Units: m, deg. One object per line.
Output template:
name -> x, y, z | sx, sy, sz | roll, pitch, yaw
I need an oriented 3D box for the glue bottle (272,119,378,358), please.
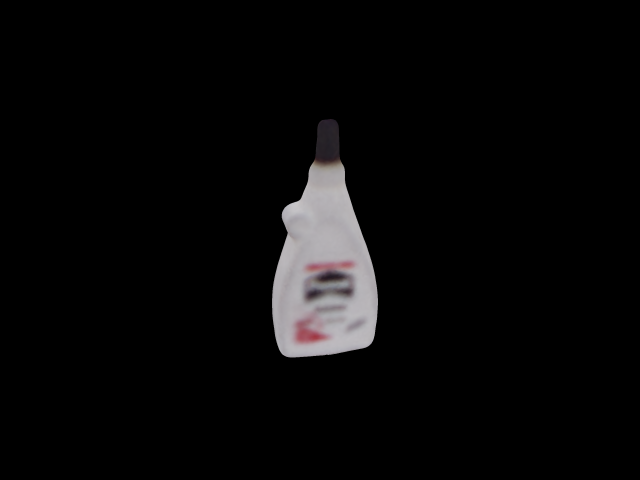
glue bottle -> 0.004, 0.001, 0.400 | 0.078, 0.173, 0.037 | -7, 27, -14
